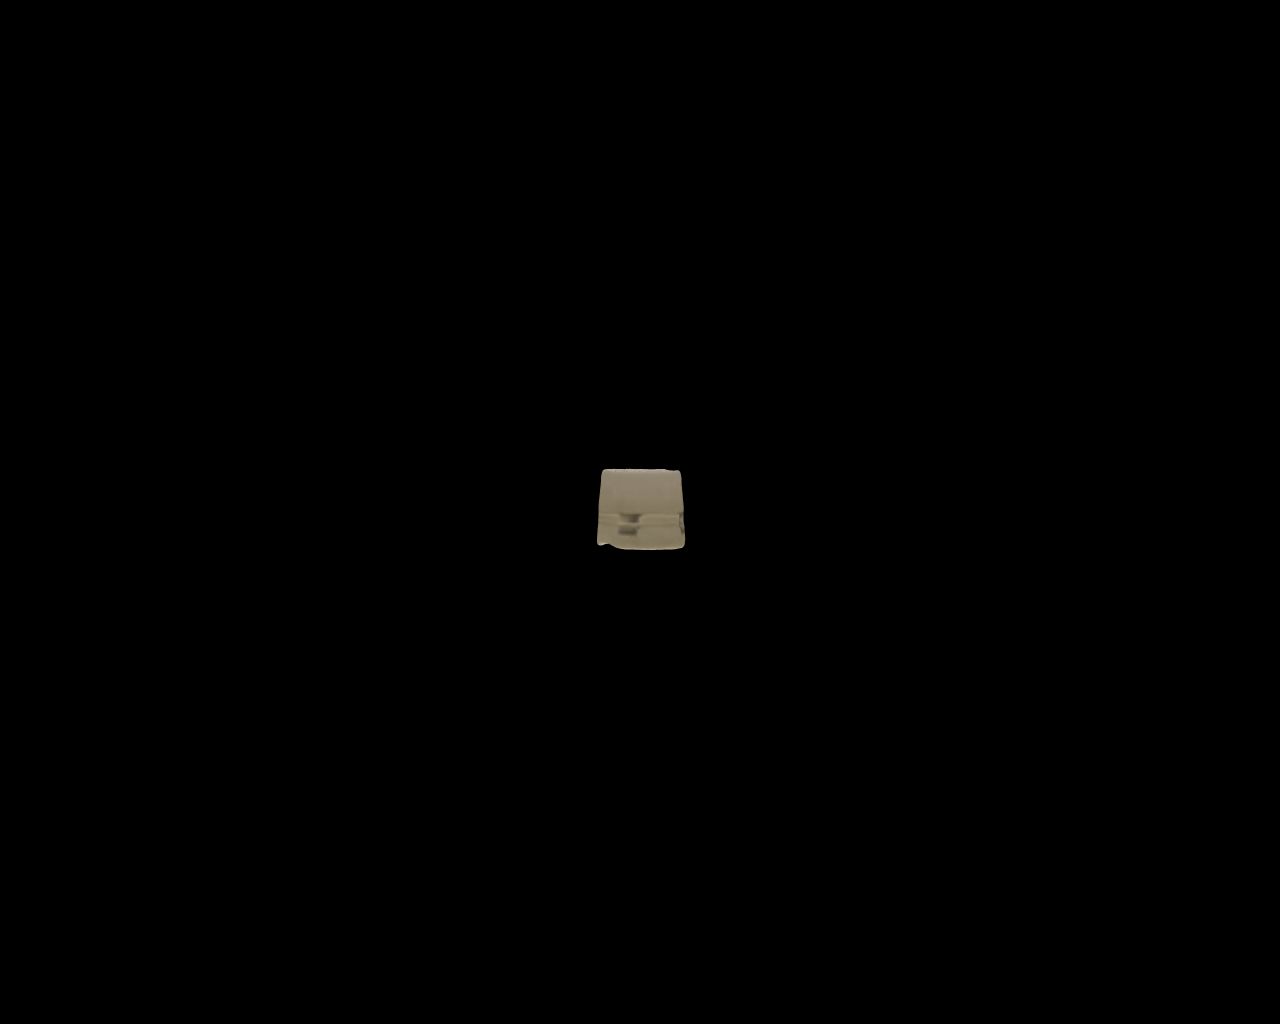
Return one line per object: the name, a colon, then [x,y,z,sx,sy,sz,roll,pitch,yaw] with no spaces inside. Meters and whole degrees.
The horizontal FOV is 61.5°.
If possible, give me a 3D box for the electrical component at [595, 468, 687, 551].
electrical component: [0.001,-0.003,0.650,0.055,0.047,0.055,0,4,0]
